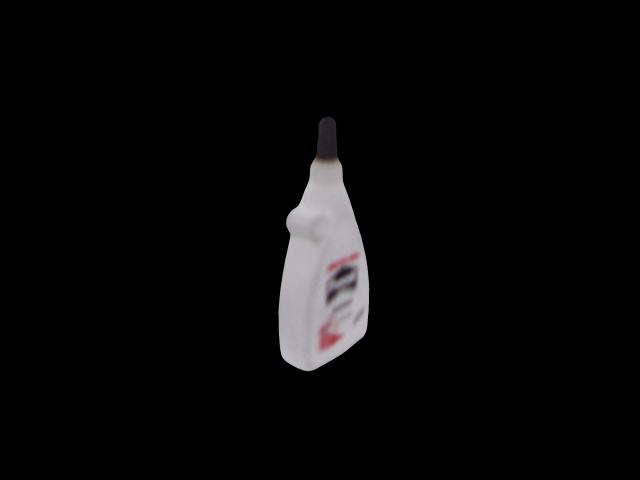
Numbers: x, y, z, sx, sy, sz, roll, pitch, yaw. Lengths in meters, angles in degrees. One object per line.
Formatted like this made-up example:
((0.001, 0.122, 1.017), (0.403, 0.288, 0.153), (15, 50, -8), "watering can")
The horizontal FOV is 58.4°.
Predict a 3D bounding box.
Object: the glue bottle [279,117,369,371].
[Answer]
((0.004, 0.001, 0.400), (0.037, 0.173, 0.078), (16, 27, 34), "glue bottle")
